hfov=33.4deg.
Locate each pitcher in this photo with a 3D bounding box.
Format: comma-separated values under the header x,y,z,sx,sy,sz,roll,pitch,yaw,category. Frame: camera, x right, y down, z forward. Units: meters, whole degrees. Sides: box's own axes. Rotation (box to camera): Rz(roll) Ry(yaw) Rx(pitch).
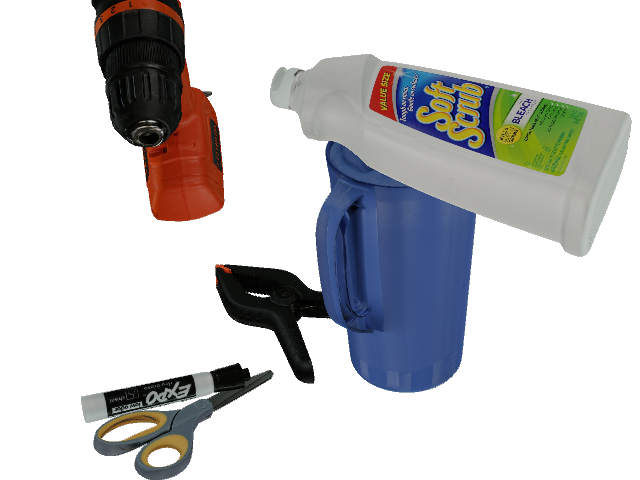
x,y,z,sx,sy,sz,roll,pitch,yaw,category
0.069,0.021,0.958,0.149,0.243,0.145,-5,33,-2,pitcher

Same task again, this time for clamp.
x,y,z,sx,sy,sz,roll,pitch,yaw,category
-0.038,0.076,1.129,0.210,0.036,0.164,19,33,27,clamp

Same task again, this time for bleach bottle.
x,y,z,sx,sy,sz,roll,pitch,yaw,category
0.078,-0.073,0.740,0.251,0.102,0.068,18,-35,20,bleach bottle

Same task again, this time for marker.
x,y,z,sx,sy,sz,roll,pitch,yaw,category
-0.109,0.108,0.761,0.121,0.020,0.020,-10,3,-17,marker

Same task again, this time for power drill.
x,y,z,sx,sy,sz,roll,pitch,yaw,category
-0.102,-0.094,0.687,0.057,0.184,0.188,-7,-33,-2,power drill

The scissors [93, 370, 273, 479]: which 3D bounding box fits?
x,y,z,sx,sy,sz,roll,pitch,yaw,category
-0.106,0.168,0.976,0.201,0.016,0.096,-12,33,-32,scissors
